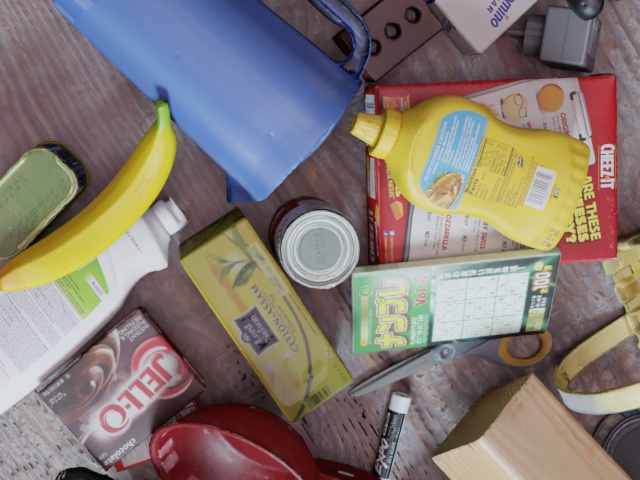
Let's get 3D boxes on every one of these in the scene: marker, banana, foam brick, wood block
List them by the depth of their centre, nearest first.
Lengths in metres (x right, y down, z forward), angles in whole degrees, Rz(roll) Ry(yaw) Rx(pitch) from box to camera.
[{"bbox_3d":[-0.176,-0.027,0.855,0.198,0.037,0.069,-49,138,0],"label":"banana"},{"bbox_3d":[0.058,-0.179,0.920,0.078,0.051,0.053,-40,101,-1],"label":"foam brick"},{"bbox_3d":[0.211,0.230,0.943,0.206,0.091,0.090,47,59,-1],"label":"wood block"},{"bbox_3d":[0.061,0.200,0.987,0.020,0.020,0.121,13,96,-9],"label":"marker"}]

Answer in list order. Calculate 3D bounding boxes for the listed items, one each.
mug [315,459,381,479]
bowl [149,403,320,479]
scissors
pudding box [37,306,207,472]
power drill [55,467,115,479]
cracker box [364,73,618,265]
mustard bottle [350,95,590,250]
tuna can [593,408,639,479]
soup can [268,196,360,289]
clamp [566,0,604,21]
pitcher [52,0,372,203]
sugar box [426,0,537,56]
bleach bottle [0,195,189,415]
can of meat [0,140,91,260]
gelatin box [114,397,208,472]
[{"bbox_3d":[0.018,0.248,0.941,0.093,0.117,0.081,15,90,-27],"label":"mug"},{"bbox_3d":[-0.061,0.187,0.899,0.162,0.162,0.055,40,50,-11],"label":"bowl"},{"bbox_3d":[0.132,0.112,0.986,0.202,0.016,0.096,-39,100,-1],"label":"scissors"},{"bbox_3d":[-0.167,0.125,0.906,0.113,0.039,0.090,-39,98,-1],"label":"pudding box"},{"bbox_3d":[-0.177,0.296,0.922,0.184,0.057,0.188,30,109,-13],"label":"power drill"},{"bbox_3d":[0.147,-0.059,0.939,0.213,0.072,0.164,-4,99,-8],"label":"cracker box"},{"bbox_3d":[0.116,-0.064,0.865,0.191,0.058,0.096,18,98,-11],"label":"mustard bottle"},{"bbox_3d":[0.301,0.201,1.011,0.086,0.034,0.086,-1,97,-7],"label":"tuna can"},{"bbox_3d":[-0.006,0.001,0.909,0.068,0.102,0.068,-1,98,-8],"label":"soup can"},{"bbox_3d":[0.188,-0.271,0.907,0.036,0.164,0.210,-43,79,30],"label":"clamp"},{"bbox_3d":[-0.086,-0.162,0.867,0.242,0.145,0.149,41,59,-8],"label":"pitcher"},{"bbox_3d":[0.108,-0.254,0.921,0.093,0.048,0.176,-43,104,-3],"label":"sugar box"},{"bbox_3d":[-0.217,0.053,0.909,0.251,0.068,0.102,-36,100,-4],"label":"bleach bottle"},{"bbox_3d":[-0.241,-0.033,0.883,0.057,0.084,0.102,44,90,-10],"label":"can of meat"},{"bbox_3d":[-0.150,0.155,0.947,0.089,0.030,0.073,-19,98,-5],"label":"gelatin box"}]
